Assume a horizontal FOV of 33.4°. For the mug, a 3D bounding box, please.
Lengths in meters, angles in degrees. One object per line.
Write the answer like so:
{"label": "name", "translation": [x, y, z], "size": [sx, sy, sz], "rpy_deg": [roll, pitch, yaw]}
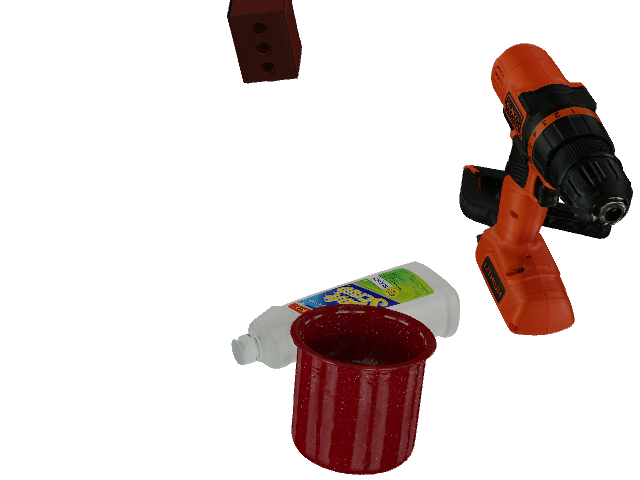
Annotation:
{"label": "mug", "translation": [0.027, 0.093, 0.700], "size": [0.093, 0.081, 0.117], "rpy_deg": [9, 21, 11]}

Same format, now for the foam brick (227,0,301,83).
{"label": "foam brick", "translation": [-0.050, -0.188, 0.964], "size": [0.053, 0.051, 0.078], "rpy_deg": [-4, -43, 9]}

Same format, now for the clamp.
{"label": "clamp", "translation": [0.200, -0.031, 1.049], "size": [0.120, 0.039, 0.171], "rpy_deg": [-8, 34, -14]}

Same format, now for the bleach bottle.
{"label": "bleach bottle", "translation": [0.024, 0.093, 1.179], "size": [0.250, 0.068, 0.103], "rpy_deg": [-15, 33, -26]}

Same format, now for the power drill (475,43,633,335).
{"label": "power drill", "translation": [0.163, -0.022, 0.765], "size": [0.057, 0.188, 0.184], "rpy_deg": [-5, 41, -8]}
